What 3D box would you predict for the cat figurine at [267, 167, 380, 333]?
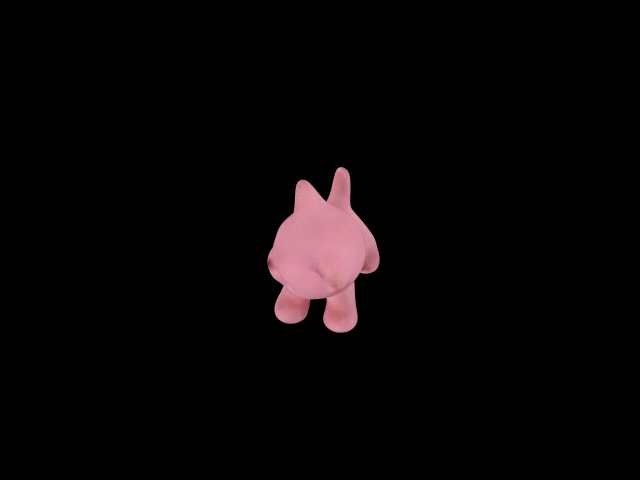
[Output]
[{"bbox_3d":[0.004,0.001,0.400,0.067,0.118,0.128,10,43,11],"label":"cat figurine"}]
